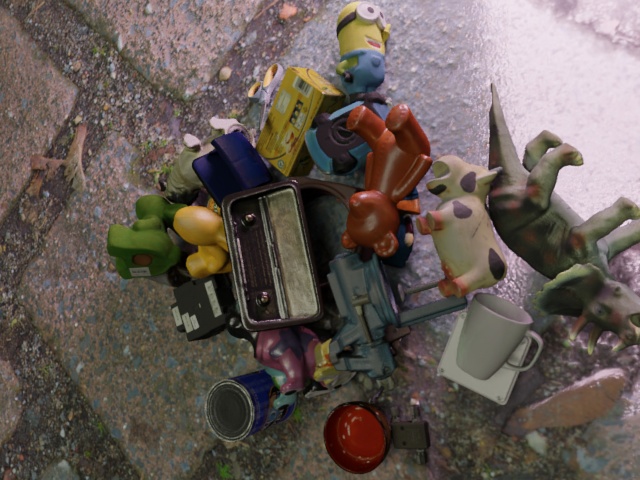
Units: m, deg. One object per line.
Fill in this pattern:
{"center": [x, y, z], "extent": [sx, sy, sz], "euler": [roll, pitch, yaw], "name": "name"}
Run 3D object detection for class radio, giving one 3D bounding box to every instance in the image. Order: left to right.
{"center": [-0.078, 0.029, 0.858], "extent": [0.131, 0.073, 0.229], "euler": [-11, 78, -6], "name": "radio"}

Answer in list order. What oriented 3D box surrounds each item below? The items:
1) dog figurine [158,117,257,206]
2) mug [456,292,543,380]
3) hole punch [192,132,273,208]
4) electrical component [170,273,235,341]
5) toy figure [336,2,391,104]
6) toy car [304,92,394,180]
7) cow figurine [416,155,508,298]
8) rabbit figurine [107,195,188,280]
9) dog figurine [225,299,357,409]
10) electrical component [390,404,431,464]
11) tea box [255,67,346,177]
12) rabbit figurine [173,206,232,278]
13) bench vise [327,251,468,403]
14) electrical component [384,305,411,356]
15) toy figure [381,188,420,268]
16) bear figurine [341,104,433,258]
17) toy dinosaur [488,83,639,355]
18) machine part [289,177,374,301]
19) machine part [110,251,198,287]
{"center": [-0.222, -0.150, 1.073], "extent": [0.190, 0.172, 0.121], "euler": [-27, 86, 56], "name": "dog figurine"}
{"center": [0.244, 0.143, 0.744], "extent": [0.110, 0.081, 0.107], "euler": [28, 112, 20], "name": "mug"}
{"center": [-0.144, -0.131, 0.948], "extent": [0.142, 0.116, 0.092], "euler": [53, 140, -2], "name": "hole punch"}
{"center": [-0.232, 0.134, 1.064], "extent": [0.134, 0.058, 0.115], "euler": [-25, 73, 24], "name": "electrical component"}
{"center": [0.069, -0.322, 0.930], "extent": [0.089, 0.082, 0.180], "euler": [0, 89, 26], "name": "toy figure"}
{"center": [0.062, -0.170, 0.908], "extent": [0.162, 0.103, 0.109], "euler": [-30, 72, 6], "name": "toy car"}
{"center": [0.205, -0.027, 0.752], "extent": [0.127, 0.085, 0.195], "euler": [-16, 83, -14], "name": "cow figurine"}
{"center": [-0.320, -0.028, 1.037], "extent": [0.159, 0.121, 0.170], "euler": [-8, 51, 3], "name": "rabbit figurine"}
{"center": [-0.054, 0.160, 0.922], "extent": [0.191, 0.108, 0.219], "euler": [-15, 63, -19], "name": "dog figurine"}
{"center": [0.145, 0.316, 0.874], "extent": [0.063, 0.021, 0.094], "euler": [-12, 82, 27], "name": "electrical component"}
{"center": [-0.037, -0.208, 0.957], "extent": [0.098, 0.068, 0.169], "euler": [44, 125, 23], "name": "tea box"}
{"center": [-0.187, -0.001, 0.954], "extent": [0.163, 0.173, 0.122], "euler": [7, 69, 22], "name": "rabbit figurine"}
{"center": [0.120, 0.108, 0.809], "extent": [0.241, 0.128, 0.223], "euler": [-19, 76, 9], "name": "bench vise"}
{"center": [0.105, 0.145, 0.898], "extent": [0.078, 0.045, 0.102], "euler": [-29, 74, -7], "name": "electrical component"}
{"center": [0.132, -0.033, 0.888], "extent": [0.064, 0.057, 0.154], "euler": [12, 87, 22], "name": "toy figure"}
{"center": [0.081, -0.083, 0.789], "extent": [0.120, 0.131, 0.196], "euler": [18, 76, 49], "name": "bear figurine"}
{"center": [0.320, -0.027, 0.763], "extent": [0.192, 0.131, 0.405], "euler": [-45, 62, 17], "name": "toy dinosaur"}
{"center": [-0.002, -0.003, 0.939], "extent": [0.202, 0.087, 0.201], "euler": [14, 92, 26], "name": "machine part"}
{"center": [-0.353, 0.044, 1.122], "extent": [0.244, 0.079, 0.079], "euler": [14, 93, 27], "name": "machine part"}
